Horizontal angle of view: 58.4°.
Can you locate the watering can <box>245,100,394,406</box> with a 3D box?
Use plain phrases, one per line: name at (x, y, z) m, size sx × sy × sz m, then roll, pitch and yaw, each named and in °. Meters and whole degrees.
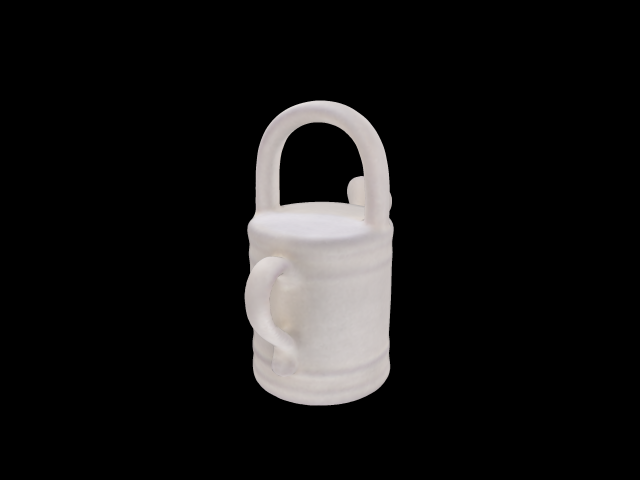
watering can at (0.002, 0.001, 0.401) m, size 0.101 × 0.194 × 0.173 m, roll 1°, pitch 18°, yaw 5°
